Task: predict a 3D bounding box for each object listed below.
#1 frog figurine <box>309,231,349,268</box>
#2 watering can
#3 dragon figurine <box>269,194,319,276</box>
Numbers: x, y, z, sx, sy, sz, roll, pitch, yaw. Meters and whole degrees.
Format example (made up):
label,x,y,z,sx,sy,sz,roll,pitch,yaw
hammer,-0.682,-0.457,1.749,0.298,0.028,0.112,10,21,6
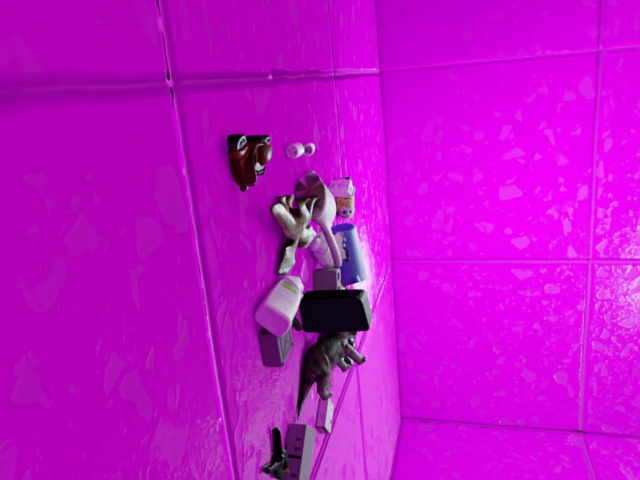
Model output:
label,x,y,z,sx,sy,sz,roll,pitch,yaw
frog figurine,0.013,0.034,1.870,0.160,0.137,0.123,-4,6,-39
watering can,0.005,-0.087,1.735,0.104,0.352,0.222,-19,-17,10
dragon figurine,-0.085,-0.012,1.494,0.122,0.241,0.413,7,11,15
